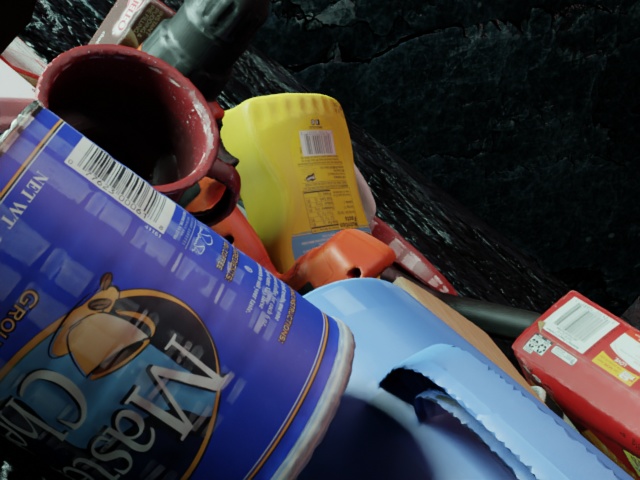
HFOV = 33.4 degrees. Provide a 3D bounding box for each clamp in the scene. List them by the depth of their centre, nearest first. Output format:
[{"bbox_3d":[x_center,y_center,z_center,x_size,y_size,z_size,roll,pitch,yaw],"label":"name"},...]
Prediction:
[{"bbox_3d":[0.070,0.056,0.874,0.210,0.036,0.165,20,-18,-2],"label":"clamp"}]

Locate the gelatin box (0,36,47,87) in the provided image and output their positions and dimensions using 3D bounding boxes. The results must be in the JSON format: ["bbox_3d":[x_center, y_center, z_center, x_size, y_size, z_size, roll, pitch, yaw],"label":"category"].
[{"bbox_3d":[-0.218,-0.119,0.730,0.073,0.030,0.089,42,9,18],"label":"gelatin box"}]

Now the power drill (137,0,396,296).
[{"bbox_3d":[-0.046,-0.035,0.605,0.188,0.185,0.057,49,31,8],"label":"power drill"}]

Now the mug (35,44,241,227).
[{"bbox_3d":[-0.099,-0.035,0.551,0.117,0.082,0.093,17,50,-21],"label":"mug"}]

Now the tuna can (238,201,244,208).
[{"bbox_3d":[-0.071,-0.014,0.793,0.086,0.034,0.086,38,10,-8],"label":"tuna can"}]

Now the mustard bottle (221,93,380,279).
[{"bbox_3d":[-0.005,0.001,0.710,0.096,0.058,0.191,-7,81,-49],"label":"mustard bottle"}]

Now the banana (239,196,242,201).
[{"bbox_3d":[-0.127,-0.066,0.729,0.197,0.037,0.070,15,30,-25],"label":"banana"}]

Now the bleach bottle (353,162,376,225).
[{"bbox_3d":[-0.043,-0.056,0.890,0.102,0.068,0.251,53,-10,-21],"label":"bleach bottle"}]

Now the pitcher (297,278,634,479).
[{"bbox_3d":[0.061,0.112,0.428,0.144,0.149,0.243,16,20,-42],"label":"pitcher"}]

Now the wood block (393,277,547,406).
[{"bbox_3d":[0.084,0.120,0.606,0.090,0.091,0.206,34,11,-30],"label":"wood block"}]

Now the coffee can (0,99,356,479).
[{"bbox_3d":[-0.073,0.033,0.380,0.140,0.103,0.103,37,10,-13],"label":"coffee can"}]

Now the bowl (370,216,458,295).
[{"bbox_3d":[0.056,0.024,1.027,0.162,0.055,0.162,38,10,-8],"label":"bowl"}]

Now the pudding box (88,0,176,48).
[{"bbox_3d":[-0.135,-0.120,0.799,0.089,0.113,0.039,28,12,-48],"label":"pudding box"}]

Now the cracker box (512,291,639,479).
[{"bbox_3d":[0.233,0.156,0.733,0.164,0.072,0.213,37,-19,52],"label":"cracker box"}]
